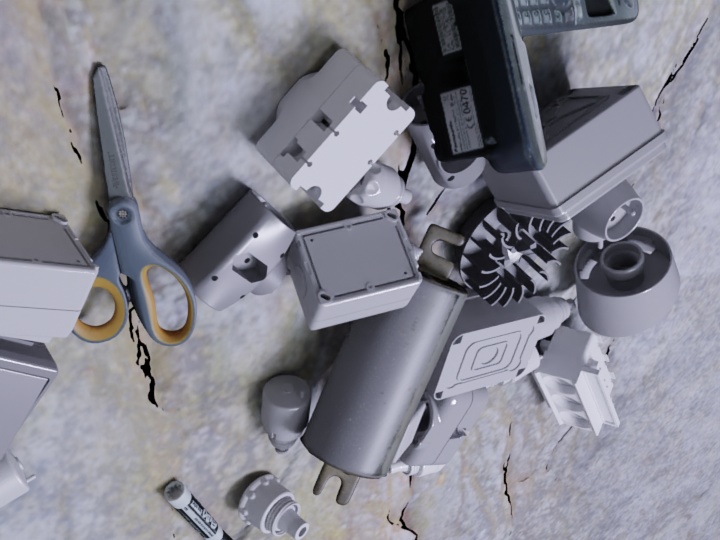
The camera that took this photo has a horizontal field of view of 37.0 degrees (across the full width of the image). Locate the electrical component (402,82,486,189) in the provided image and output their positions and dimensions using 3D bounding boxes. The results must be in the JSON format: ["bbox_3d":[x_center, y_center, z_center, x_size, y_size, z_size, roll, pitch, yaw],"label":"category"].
[{"bbox_3d":[0.076,-0.111,0.795,0.079,0.044,0.077,-40,141,-5],"label":"electrical component"}]

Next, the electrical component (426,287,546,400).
[{"bbox_3d":[0.100,0.060,0.962,0.113,0.057,0.078,-11,131,-34],"label":"electrical component"}]

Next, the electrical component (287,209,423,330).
[{"bbox_3d":[0.000,0.000,0.797,0.096,0.061,0.061,-14,160,-17],"label":"electrical component"}]

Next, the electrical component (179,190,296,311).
[{"bbox_3d":[-0.078,-0.006,0.760,0.077,0.043,0.079,-46,141,4],"label":"electrical component"}]

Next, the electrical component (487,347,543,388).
[{"bbox_3d":[0.137,0.092,1.036,0.078,0.040,0.040,-29,139,-18],"label":"electrical component"}]

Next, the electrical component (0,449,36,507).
[{"bbox_3d":[-0.267,0.152,0.744,0.078,0.040,0.040,-31,140,-16],"label":"electrical component"}]

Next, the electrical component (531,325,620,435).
[{"bbox_3d":[0.223,0.112,1.105,0.063,0.079,0.121,-63,147,-22],"label":"electrical component"}]

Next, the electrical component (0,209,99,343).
[{"bbox_3d":[-0.206,0.004,0.644,0.096,0.061,0.061,7,120,-44],"label":"electrical component"}]

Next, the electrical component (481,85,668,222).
[{"bbox_3d":[0.160,-0.091,0.828,0.109,0.109,0.056,-35,106,-10],"label":"electrical component"}]

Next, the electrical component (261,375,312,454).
[{"bbox_3d":[-0.062,0.123,0.893,0.040,0.040,0.078,-18,135,-29],"label":"electrical component"}]

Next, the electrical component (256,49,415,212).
[{"bbox_3d":[-0.019,-0.095,0.719,0.089,0.055,0.050,-48,141,6],"label":"electrical component"}]

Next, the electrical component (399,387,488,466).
[{"bbox_3d":[0.067,0.135,1.006,0.059,0.053,0.095,7,120,-44],"label":"electrical component"}]

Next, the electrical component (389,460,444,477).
[{"bbox_3d":[0.053,0.187,1.057,0.061,0.035,0.035,-11,131,-30],"label":"electrical component"}]

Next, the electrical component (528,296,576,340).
[{"bbox_3d":[0.172,0.044,1.023,0.078,0.040,0.040,-18,135,-28],"label":"electrical component"}]

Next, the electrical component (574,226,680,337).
[{"bbox_3d":[0.250,0.009,1.015,0.099,0.099,0.064,-35,134,-11],"label":"electrical component"}]

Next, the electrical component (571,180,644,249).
[{"bbox_3d":[0.203,-0.051,0.933,0.044,0.077,0.079,-30,140,-16],"label":"electrical component"}]

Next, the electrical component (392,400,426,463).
[{"bbox_3d":[0.024,0.120,0.953,0.077,0.066,0.047,-41,153,-54],"label":"electrical component"}]

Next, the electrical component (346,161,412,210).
[{"bbox_3d":[0.016,-0.061,0.798,0.061,0.035,0.035,15,114,-50],"label":"electrical component"}]

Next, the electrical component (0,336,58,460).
[{"bbox_3d":[-0.238,0.069,0.677,0.062,0.061,0.096,23,108,-49],"label":"electrical component"}]

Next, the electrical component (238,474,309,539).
[{"bbox_3d":[-0.073,0.213,0.946,0.048,0.062,0.048,-36,142,-35],"label":"electrical component"}]
